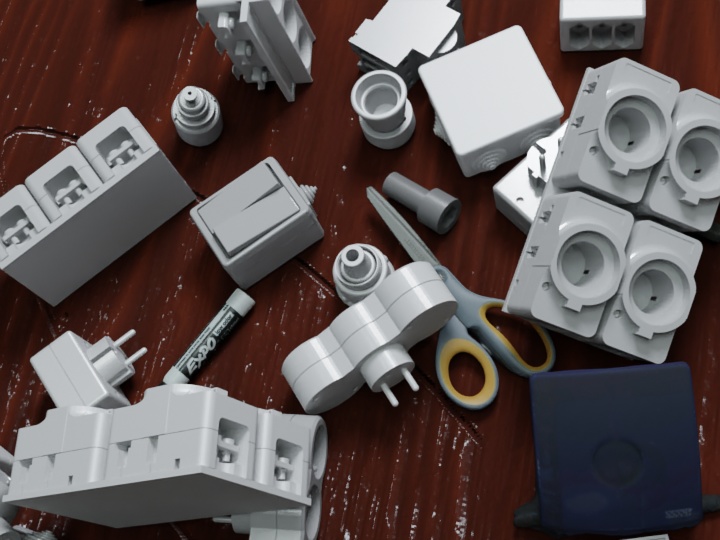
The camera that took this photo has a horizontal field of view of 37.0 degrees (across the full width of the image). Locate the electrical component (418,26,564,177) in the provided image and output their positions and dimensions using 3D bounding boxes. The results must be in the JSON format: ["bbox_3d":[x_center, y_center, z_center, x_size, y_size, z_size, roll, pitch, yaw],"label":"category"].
[{"bbox_3d":[0.104,-0.131,0.851,0.100,0.048,0.099,-23,66,2],"label":"electrical component"}]

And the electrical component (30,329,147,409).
[{"bbox_3d":[-0.201,0.077,0.835,0.077,0.047,0.065,-37,67,-3],"label":"electrical component"}]

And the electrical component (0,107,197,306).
[{"bbox_3d":[-0.221,-0.052,0.867,0.150,0.089,0.061,-38,67,-4],"label":"electrical component"}]

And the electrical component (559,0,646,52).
[{"bbox_3d":[0.196,-0.222,0.868,0.066,0.047,0.076,1,69,12],"label":"electrical component"}]

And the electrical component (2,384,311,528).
[{"bbox_3d":[-0.138,0.130,0.735,0.186,0.105,0.060,-14,61,33],"label":"electrical component"}]

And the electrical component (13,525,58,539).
[{"bbox_3d":[-0.244,0.239,0.782,0.100,0.048,0.099,15,74,17],"label":"electrical component"}]

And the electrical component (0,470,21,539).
[{"bbox_3d":[-0.267,0.186,0.756,0.079,0.043,0.077,34,77,25],"label":"electrical component"}]

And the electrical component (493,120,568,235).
[{"bbox_3d":[0.145,-0.075,0.806,0.083,0.075,0.047,-42,67,-6],"label":"electrical component"}]

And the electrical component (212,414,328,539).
[{"bbox_3d":[-0.069,0.171,0.769,0.074,0.052,0.138,1,69,12],"label":"electrical component"}]

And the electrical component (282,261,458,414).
[{"bbox_3d":[0.015,0.064,0.782,0.138,0.052,0.073,-38,66,11],"label":"electrical component"}]

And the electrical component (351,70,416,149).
[{"bbox_3d":[0.020,-0.127,0.864,0.045,0.055,0.045,-4,68,10],"label":"electrical component"}]

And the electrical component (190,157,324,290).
[{"bbox_3d":[-0.076,-0.042,0.848,0.096,0.061,0.061,-34,66,-3],"label":"electrical component"}]

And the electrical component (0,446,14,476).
[{"bbox_3d":[-0.308,0.152,0.822,0.096,0.061,0.061,32,79,21],"label":"electrical component"}]

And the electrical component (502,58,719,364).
[{"bbox_3d":[0.186,-0.040,0.749,0.105,0.060,0.186,21,86,-12],"label":"electrical component"}]

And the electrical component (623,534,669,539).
[{"bbox_3d":[0.152,0.212,0.680,0.121,0.063,0.078,-4,67,-11],"label":"electrical component"}]

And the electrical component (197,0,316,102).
[{"bbox_3d":[-0.084,-0.201,0.879,0.063,0.121,0.078,-3,69,14],"label":"electrical component"}]

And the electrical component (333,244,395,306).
[{"bbox_3d":[0.000,0.000,0.815,0.048,0.062,0.048,-4,69,10],"label":"electrical component"}]

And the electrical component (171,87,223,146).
[{"bbox_3d":[-0.136,-0.131,0.890,0.040,0.078,0.040,0,77,-2],"label":"electrical component"}]
